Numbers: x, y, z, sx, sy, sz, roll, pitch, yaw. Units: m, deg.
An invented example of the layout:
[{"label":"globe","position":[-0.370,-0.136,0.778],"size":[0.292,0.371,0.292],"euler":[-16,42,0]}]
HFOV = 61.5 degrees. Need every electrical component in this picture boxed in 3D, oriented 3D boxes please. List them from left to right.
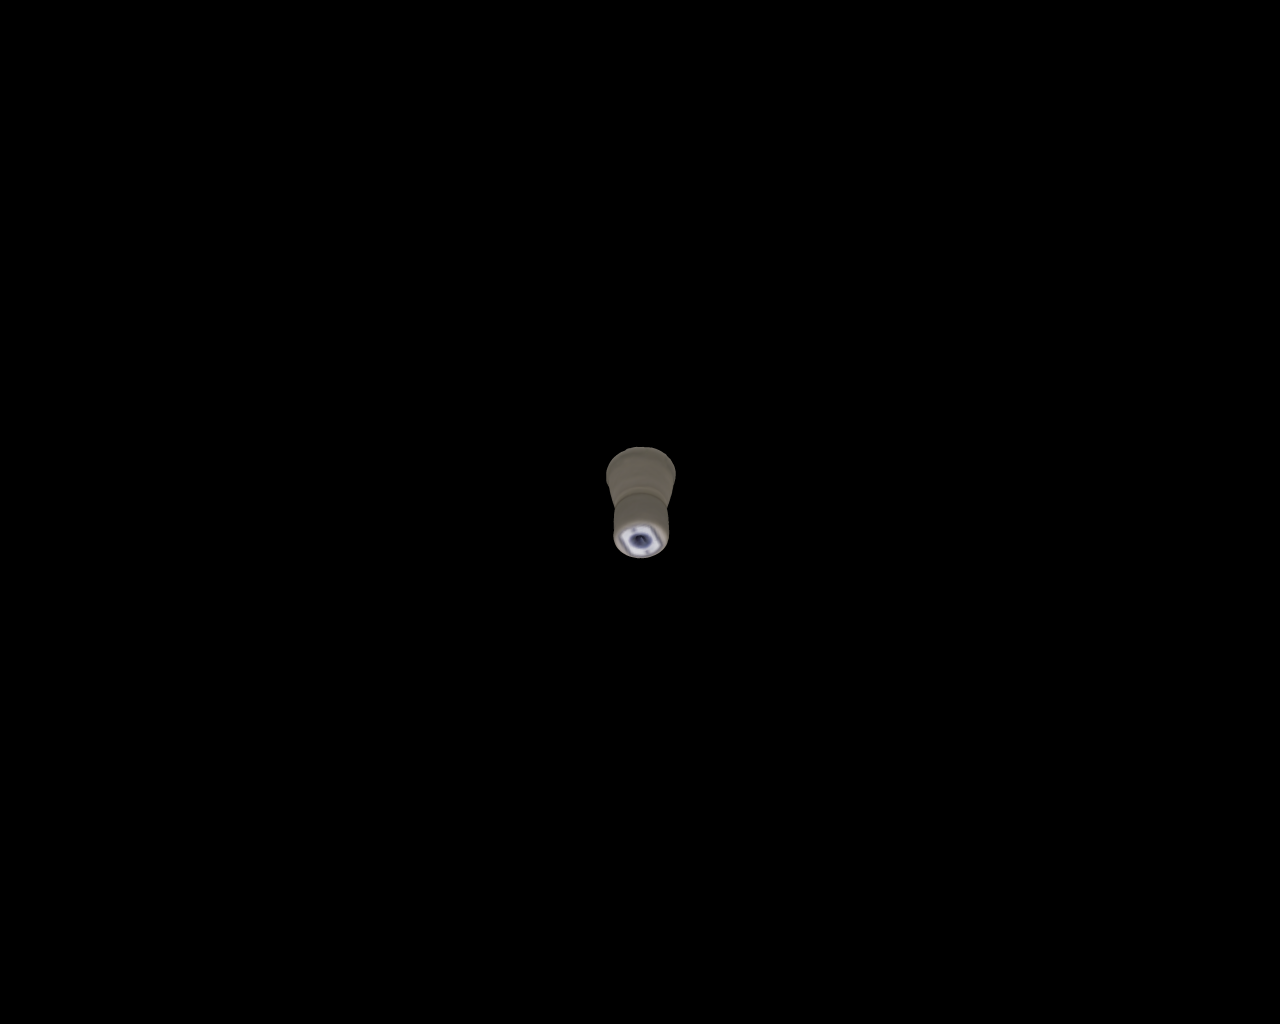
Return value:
[{"label":"electrical component","position":[0.001,-0.003,0.650],"size":[0.044,0.044,0.065],"euler":[0,43,0]}]
